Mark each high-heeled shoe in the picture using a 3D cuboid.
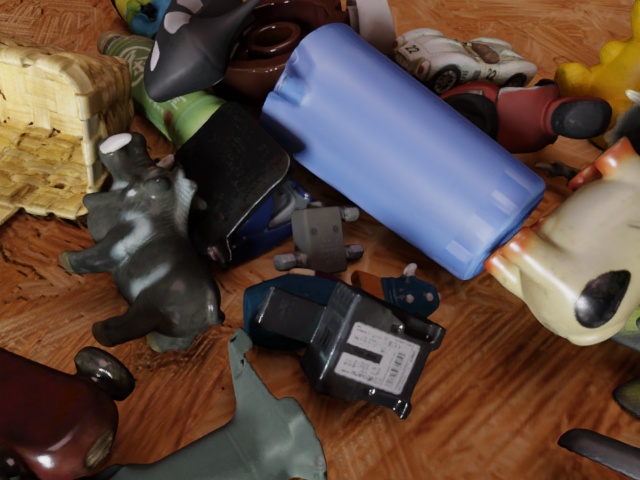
[{"bbox_3d":[-0.140,-0.216,0.564,0.145,0.086,0.249,-44,35,-2],"label":"high-heeled shoe"}]

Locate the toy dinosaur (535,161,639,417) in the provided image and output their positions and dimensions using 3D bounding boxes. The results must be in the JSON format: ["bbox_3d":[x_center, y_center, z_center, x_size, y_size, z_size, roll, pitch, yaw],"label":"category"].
[{"bbox_3d":[0.327,0.081,0.402,0.199,0.104,0.472,-8,45,-6],"label":"toy dinosaur"}]

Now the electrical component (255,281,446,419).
[{"bbox_3d":[0.018,0.068,0.374,0.119,0.048,0.074,27,90,-18],"label":"electrical component"}]

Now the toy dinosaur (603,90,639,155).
[{"bbox_3d":[0.406,-0.091,0.525,0.192,0.131,0.404,29,19,33],"label":"toy dinosaur"}]

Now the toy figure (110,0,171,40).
[{"bbox_3d":[-0.210,-0.286,0.673,0.089,0.082,0.180,-16,56,-15],"label":"toy figure"}]

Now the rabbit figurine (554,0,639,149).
[{"bbox_3d":[0.372,-0.202,0.597,0.162,0.173,0.122,-10,48,-8],"label":"rabbit figurine"}]

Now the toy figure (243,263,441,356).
[{"bbox_3d":[0.018,0.052,0.425,0.154,0.064,0.058,-3,15,-13],"label":"toy figure"}]

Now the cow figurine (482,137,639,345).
[{"bbox_3d":[0.228,-0.003,0.376,0.195,0.085,0.127,-38,80,-10],"label":"cow figurine"}]

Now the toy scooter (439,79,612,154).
[{"bbox_3d":[0.210,-0.139,0.585,0.184,0.075,0.135,2,24,18],"label":"toy scooter"}]

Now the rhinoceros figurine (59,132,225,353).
[{"bbox_3d":[-0.136,-0.004,0.416,0.112,0.073,0.190,-39,60,16],"label":"rhinoceros figurine"}]

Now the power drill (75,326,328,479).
[{"bbox_3d":[-0.116,0.139,0.326,0.207,0.085,0.232,-25,48,-29],"label":"power drill"}]

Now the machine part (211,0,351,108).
[{"bbox_3d":[-0.050,-0.221,0.623,0.179,0.056,0.179,-9,46,9],"label":"machine part"}]

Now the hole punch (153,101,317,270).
[{"bbox_3d":[-0.074,-0.043,0.490,0.116,0.092,0.142,-43,64,2],"label":"hole punch"}]

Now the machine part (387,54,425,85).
[{"bbox_3d":[0.071,-0.187,0.644,0.139,0.039,0.084,-11,57,-16],"label":"machine part"}]

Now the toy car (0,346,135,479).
[{"bbox_3d":[-0.204,0.088,0.313,0.202,0.053,0.089,11,42,21],"label":"toy car"}]

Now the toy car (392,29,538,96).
[{"bbox_3d":[0.174,-0.210,0.637,0.202,0.056,0.074,-6,48,-33],"label":"toy car"}]

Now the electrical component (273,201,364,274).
[{"bbox_3d":[-0.001,-0.001,0.461,0.094,0.021,0.063,-9,92,-38],"label":"electrical component"}]
